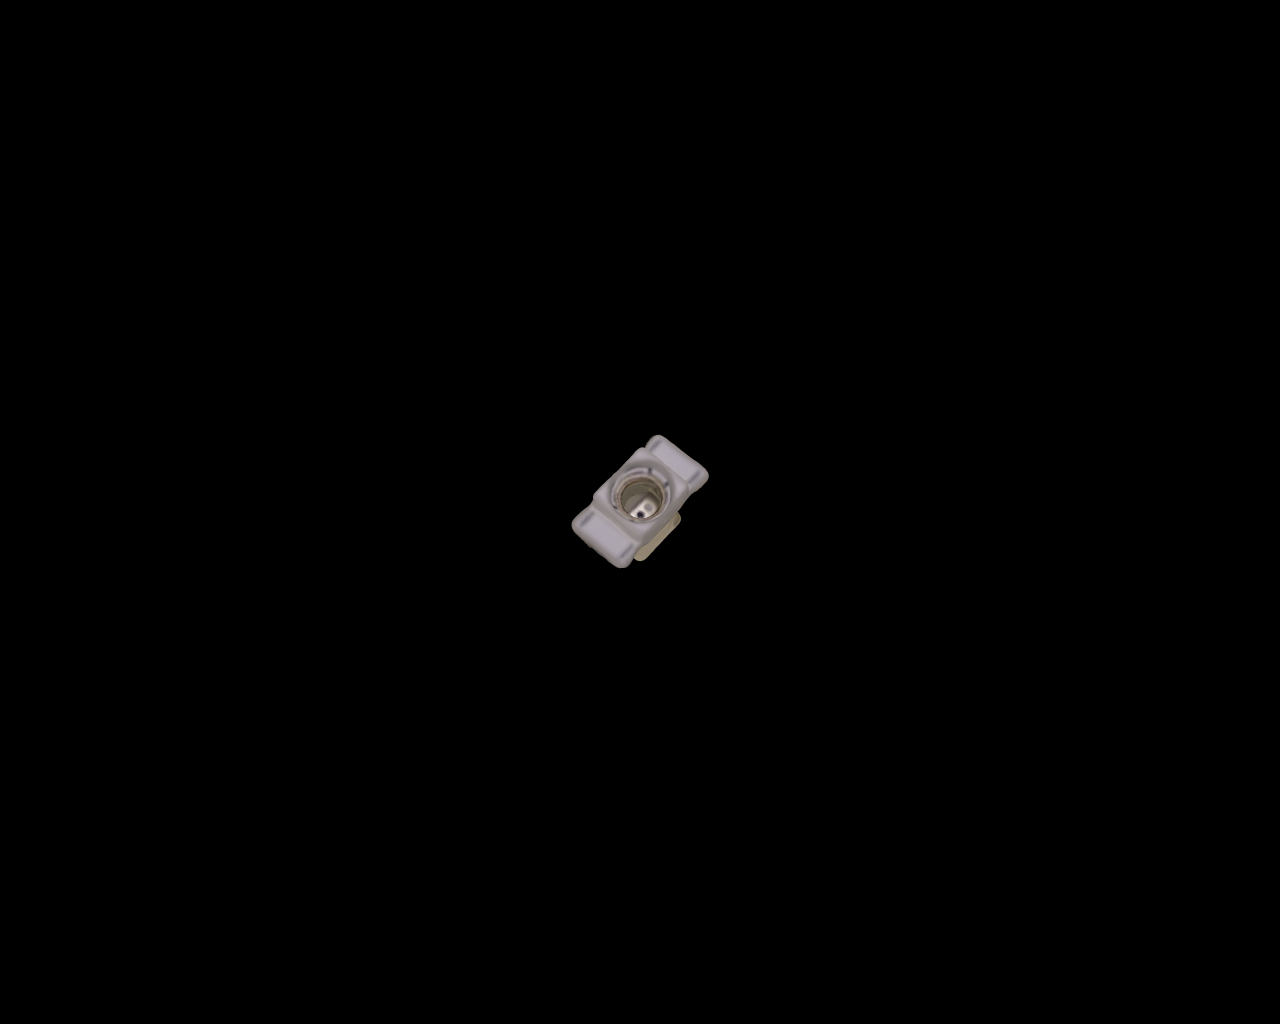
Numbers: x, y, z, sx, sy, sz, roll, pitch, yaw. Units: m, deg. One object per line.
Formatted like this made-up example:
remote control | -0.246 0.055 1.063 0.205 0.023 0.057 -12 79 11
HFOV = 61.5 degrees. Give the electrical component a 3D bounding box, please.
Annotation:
electrical component | 0.001 -0.003 0.650 0.042 0.081 0.063 41 -15 14
